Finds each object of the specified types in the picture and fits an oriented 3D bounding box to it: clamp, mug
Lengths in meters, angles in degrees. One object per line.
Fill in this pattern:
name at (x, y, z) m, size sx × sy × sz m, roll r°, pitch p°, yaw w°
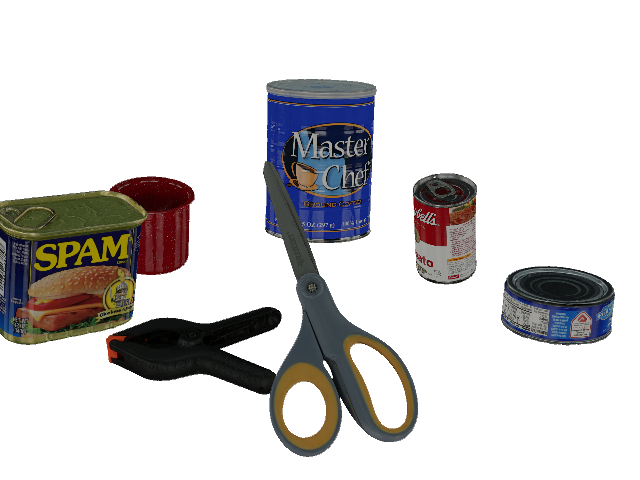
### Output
clamp at (-0.115, 0.098, 1.026) m, size 0.171 × 0.039 × 0.120 m, roll 7°, pitch 26°, yaw 6°
mug at (-0.192, -0.020, 1.180) m, size 0.093 × 0.081 × 0.117 m, roll -15°, pitch 33°, yaw -32°

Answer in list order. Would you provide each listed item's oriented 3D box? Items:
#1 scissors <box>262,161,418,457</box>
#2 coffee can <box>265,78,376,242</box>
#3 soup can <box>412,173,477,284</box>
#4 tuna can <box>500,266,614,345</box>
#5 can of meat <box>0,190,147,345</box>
scissors at (-0.017, 0.047, 0.659) m, size 0.096 × 0.202 × 0.016 m, roll -32°, pitch -22°, yaw -12°
coffee can at (-0.001, -0.078, 1.013) m, size 0.103 × 0.140 × 0.103 m, roll 1°, pitch 15°, yaw -1°
soup can at (0.135, -0.012, 1.153) m, size 0.068 × 0.102 × 0.068 m, roll -4°, pitch 33°, yaw 2°
tuna can at (0.186, 0.049, 0.835) m, size 0.086 × 0.034 × 0.086 m, roll 1°, pitch 19°, yaw -1°
can of meat at (-0.174, 0.018, 0.730) m, size 0.101 × 0.084 × 0.058 m, roll -9°, pitch 29°, yaw -37°
